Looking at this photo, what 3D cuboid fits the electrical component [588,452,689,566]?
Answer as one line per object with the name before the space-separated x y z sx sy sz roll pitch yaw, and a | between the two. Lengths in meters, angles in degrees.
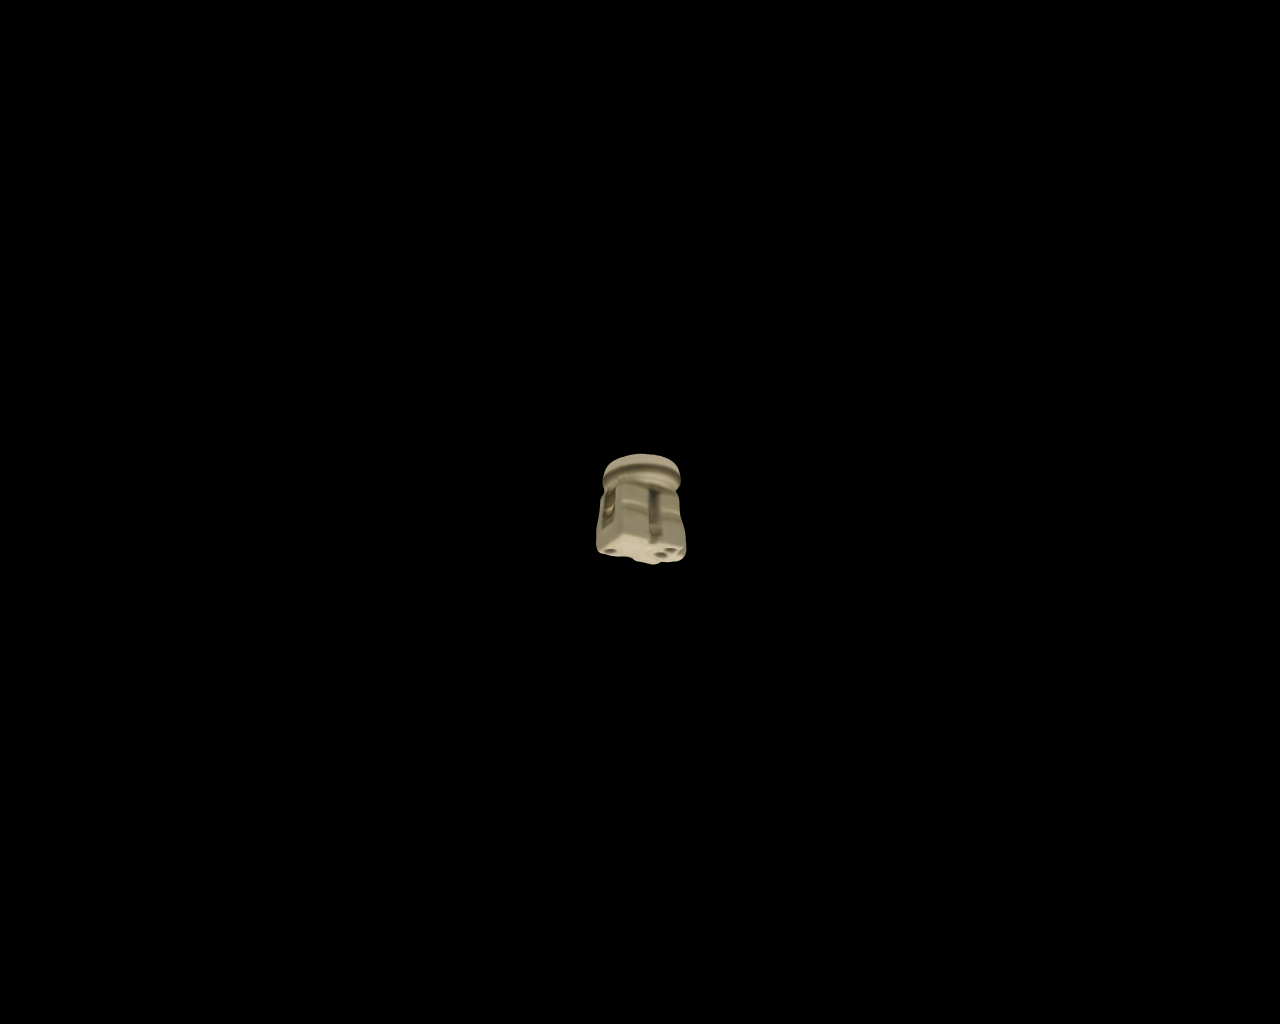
electrical component | 0.001 -0.003 0.650 0.066 0.055 0.048 14 -27 -29
